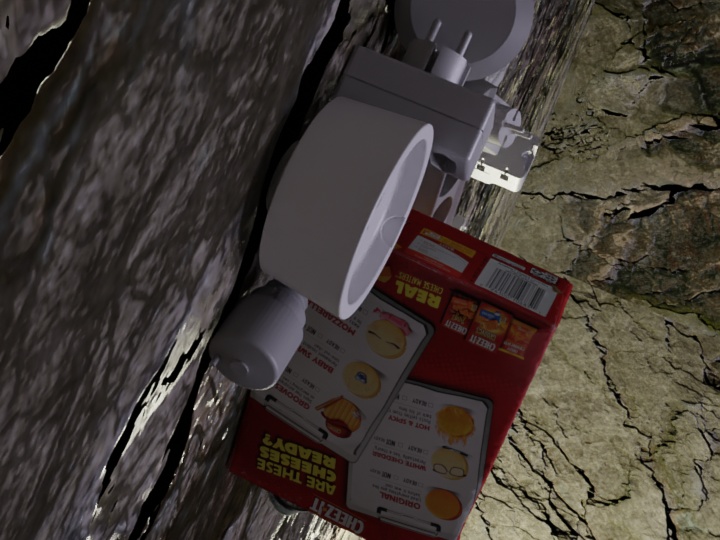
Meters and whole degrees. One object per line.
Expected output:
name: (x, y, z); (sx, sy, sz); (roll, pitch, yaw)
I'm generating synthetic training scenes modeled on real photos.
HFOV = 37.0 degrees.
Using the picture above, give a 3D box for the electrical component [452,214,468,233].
electrical component: (0.064, -0.036, 1.011); (0.042, 0.064, 0.081); (99, 16, -61)

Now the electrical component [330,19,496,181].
electrical component: (0.037, -0.103, 0.600); (0.047, 0.083, 0.075); (60, 54, -79)

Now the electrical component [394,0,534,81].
electrical component: (0.062, -0.153, 0.638); (0.051, 0.080, 0.080); (-54, 166, -75)

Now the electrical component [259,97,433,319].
electrical component: (-0.013, -0.036, 0.548); (0.108, 0.060, 0.108); (-62, 170, -19)

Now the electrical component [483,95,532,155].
electrical component: (0.123, -0.136, 0.996); (0.066, 0.077, 0.047); (22, 92, -57)

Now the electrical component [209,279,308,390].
electrical component: (-0.048, 0.028, 0.572); (0.040, 0.040, 0.078); (105, 12, -46)

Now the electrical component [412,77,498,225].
electrical component: (0.038, -0.078, 0.716); (0.079, 0.063, 0.121); (-42, 157, -42)

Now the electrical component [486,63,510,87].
electrical component: (0.075, -0.162, 0.762); (0.113, 0.057, 0.078); (-55, 166, -53)

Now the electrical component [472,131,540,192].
electrical component: (0.135, -0.124, 1.118); (0.055, 0.089, 0.050); (75, 39, -77)
